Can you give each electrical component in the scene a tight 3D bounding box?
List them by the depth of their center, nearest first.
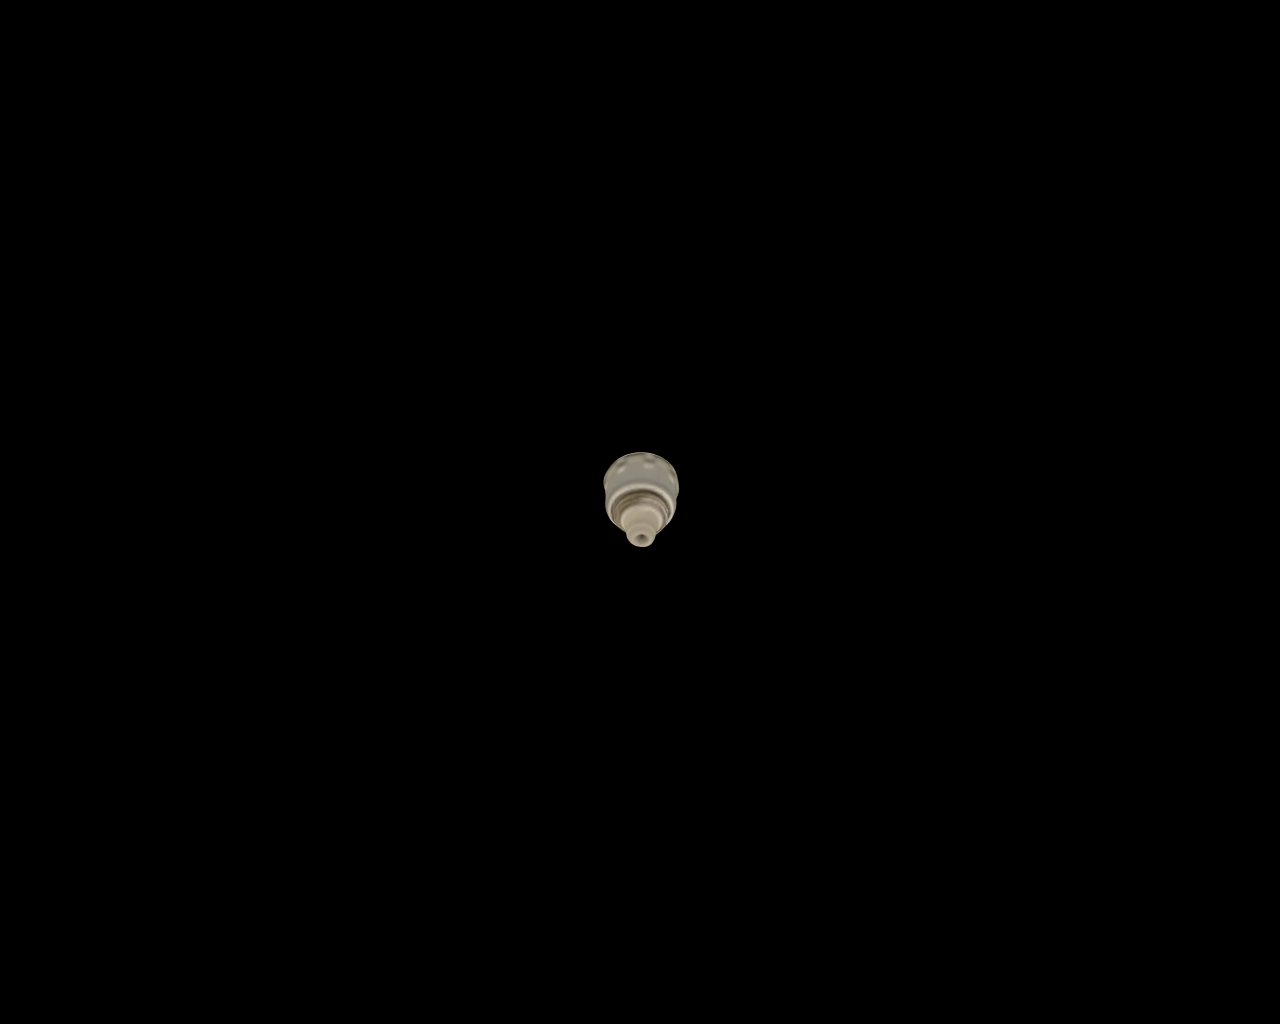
[{"bbox_3d":[0.001,-0.003,0.650,0.048,0.048,0.062,0,39,0],"label":"electrical component"}]
